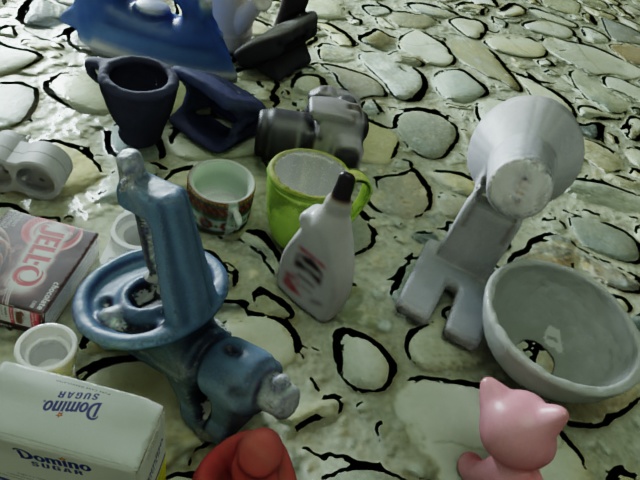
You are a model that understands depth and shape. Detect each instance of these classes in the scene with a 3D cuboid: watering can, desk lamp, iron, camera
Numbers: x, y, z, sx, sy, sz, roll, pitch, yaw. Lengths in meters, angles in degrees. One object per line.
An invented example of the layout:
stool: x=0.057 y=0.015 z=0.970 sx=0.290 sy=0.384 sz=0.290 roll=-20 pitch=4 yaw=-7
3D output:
watering can: x=-0.138 y=-0.398 z=0.887 sx=0.172 sy=0.194 sz=0.101 roll=27 pitch=45 yaw=11
desk lamp: x=0.187 y=-0.028 z=0.605 sx=0.118 sy=0.213 sz=0.203 roll=26 pitch=44 yaw=9
iron: x=-0.234 y=-0.331 z=0.828 sx=0.258 sy=0.141 sz=0.119 roll=18 pitch=44 yaw=1
camera: x=-0.013 y=-0.147 z=0.743 sx=0.137 sy=0.101 sz=0.143 roll=7 pitch=45 yaw=-10

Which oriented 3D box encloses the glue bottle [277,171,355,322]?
glue bottle: x=0.005 y=0.002 z=0.547 sx=0.078 sy=0.173 sz=0.037 roll=35 pitch=47 yaw=18

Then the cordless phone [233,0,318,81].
cordless phone: x=-0.056 y=-0.354 z=0.875 sx=0.094 sy=0.185 sz=0.148 roll=26 pitch=45 yaw=10

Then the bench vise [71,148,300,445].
bench vise: x=-0.095 y=0.043 z=0.442 sx=0.207 sy=0.220 sz=0.121 roll=21 pitch=44 yaw=4

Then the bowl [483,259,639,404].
bowl: x=0.235 y=0.103 z=0.590 sx=0.167 sy=0.075 sz=0.167 roll=9 pitch=44 yaw=-9

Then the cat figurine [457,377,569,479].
cat figurine: x=0.164 y=0.179 z=0.460 sx=0.067 sy=0.118 sz=0.127 roll=0 pitch=46 yaw=-17

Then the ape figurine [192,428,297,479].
ape figurine: x=-0.050 y=0.169 z=0.422 sx=0.077 sy=0.092 sz=0.076 roll=24 pitch=44 yaw=7

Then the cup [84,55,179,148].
cup: x=-0.232 y=-0.166 z=0.698 sx=0.117 sy=0.095 sz=0.092 roll=22 pitch=44 yaw=5

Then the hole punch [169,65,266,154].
hole punch: x=-0.134 y=-0.184 z=0.749 sx=0.108 sy=0.091 sz=0.101 roll=34 pitch=46 yaw=17
